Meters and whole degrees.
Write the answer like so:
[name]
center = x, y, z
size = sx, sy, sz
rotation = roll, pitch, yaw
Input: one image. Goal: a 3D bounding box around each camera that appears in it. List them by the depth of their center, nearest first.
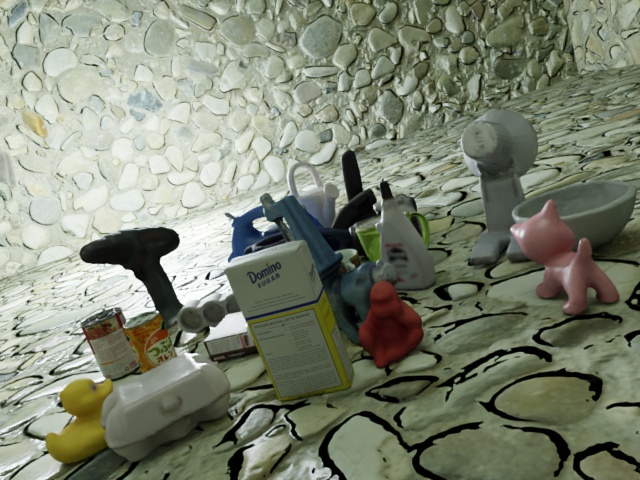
[camera]
center = 0.125, -0.029, 1.117
size = 0.136, 0.101, 0.143
rotation = -18, 13, 3

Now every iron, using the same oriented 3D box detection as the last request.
[iron]
center = -0.097, -0.025, 1.319
size = 0.257, 0.141, 0.119
rotation = -14, 14, 18

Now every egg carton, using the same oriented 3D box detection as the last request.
[egg carton]
center = -0.183, 0.195, 0.684
size = 0.150, 0.069, 0.107
rotation = -24, 14, -23

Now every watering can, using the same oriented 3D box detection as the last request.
[watering can]
center = -0.015, -0.099, 1.391
size = 0.172, 0.194, 0.101
rotation = -11, 15, 31

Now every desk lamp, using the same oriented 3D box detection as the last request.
[desk lamp]
center = 0.286, -0.095, 0.911
size = 0.117, 0.214, 0.204
rotation = -11, 15, 29

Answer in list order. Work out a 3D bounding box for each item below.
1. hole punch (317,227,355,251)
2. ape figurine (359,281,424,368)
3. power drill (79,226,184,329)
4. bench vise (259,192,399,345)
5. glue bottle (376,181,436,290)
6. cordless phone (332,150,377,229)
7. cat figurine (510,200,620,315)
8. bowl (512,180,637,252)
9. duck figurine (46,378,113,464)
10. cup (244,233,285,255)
[hole punch]
center = 0.011, 0.004, 1.160
size = 0.108, 0.091, 0.101
rotation = -7, 17, 40
[ape figurine]
center = 0.082, 0.094, 0.685
size = 0.077, 0.092, 0.076
rotation = -12, 15, 26
[power drill]
center = -0.339, 0.071, 1.107
size = 0.075, 0.208, 0.230
rotation = -12, 14, 25
[bench vise]
center = 0.007, 0.028, 0.776
size = 0.207, 0.220, 0.122
rotation = -13, 14, 22
[glue bottle]
center = 0.119, -0.008, 0.872
size = 0.077, 0.173, 0.037
rotation = -7, 17, 41
[cordless phone]
center = 0.066, -0.110, 1.346
size = 0.094, 0.185, 0.148
rotation = -11, 15, 30
[cat figurine]
center = 0.284, 0.013, 0.681
size = 0.067, 0.118, 0.127
rotation = -20, 13, -6
[bowl]
center = 0.367, -0.025, 0.820
size = 0.167, 0.075, 0.167
rotation = -18, 13, 4
[duck figurine]
center = -0.294, 0.217, 0.713
size = 0.105, 0.086, 0.077
rotation = -28, 16, -37
[cup]
center = -0.087, 0.044, 1.121
size = 0.117, 0.095, 0.092
rotation = -13, 14, 24
